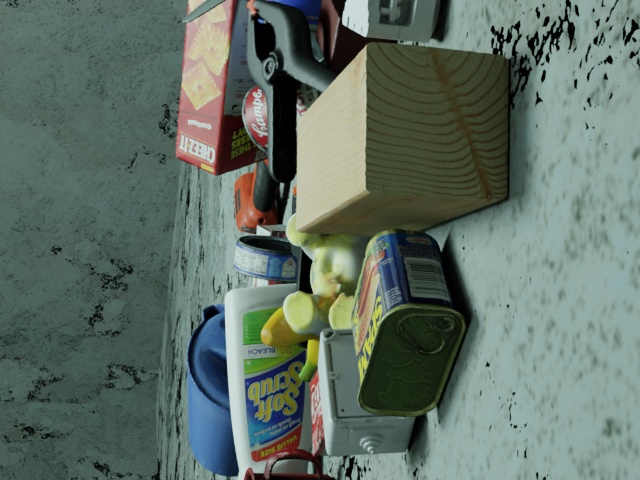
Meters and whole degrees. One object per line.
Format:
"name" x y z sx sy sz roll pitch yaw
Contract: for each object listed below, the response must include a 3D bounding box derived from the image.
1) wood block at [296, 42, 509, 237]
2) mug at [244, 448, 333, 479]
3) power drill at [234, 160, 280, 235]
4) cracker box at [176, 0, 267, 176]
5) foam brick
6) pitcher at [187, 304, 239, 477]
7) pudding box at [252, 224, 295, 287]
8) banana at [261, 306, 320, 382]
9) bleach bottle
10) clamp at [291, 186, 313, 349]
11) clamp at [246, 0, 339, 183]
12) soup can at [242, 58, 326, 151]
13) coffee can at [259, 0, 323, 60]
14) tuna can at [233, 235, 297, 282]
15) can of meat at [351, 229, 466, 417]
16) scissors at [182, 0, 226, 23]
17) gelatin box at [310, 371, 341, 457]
"wood block" 0.047 -0.058 0.721 0.206 0.090 0.091 153 119 -76
"mug" -0.028 0.251 1.006 0.093 0.081 0.117 -129 44 -73
"power drill" -0.071 -0.114 1.378 0.188 0.057 0.184 105 164 -44
"cracker box" -0.073 -0.194 1.155 0.072 0.163 0.214 25 120 30
"foam brick" 0.031 -0.181 0.924 0.078 0.053 0.051 -107 23 -56
"pitcher" -0.090 0.196 1.250 0.243 0.145 0.149 105 178 -56
"pudding box" -0.055 0.028 1.312 0.114 0.039 0.090 -156 71 -75
"banana" -0.006 0.083 0.941 0.069 0.037 0.197 -62 -17 -11
"bleach bottle" -0.040 0.174 1.099 0.068 0.102 0.251 116 149 -75
"clamp" -0.007 0.001 1.077 0.210 0.036 0.165 -112 35 -68
"clamp" -0.022 -0.148 0.914 0.120 0.039 0.171 -35 61 41
"soup can" -0.013 -0.124 0.982 0.102 0.068 0.068 -14 70 44
"coffee can" -0.013 -0.245 1.029 0.103 0.102 0.140 133 139 -72
"tuna can" -0.052 0.020 1.182 0.086 0.086 0.034 -131 47 -74
"can of meat" 0.056 0.055 0.728 0.084 0.057 0.102 -97 16 -50
"scissors" -0.035 -0.240 0.970 0.202 0.016 0.096 -43 65 15
"gelatin box" 0.013 0.149 0.967 0.089 0.030 0.073 114 156 -59
